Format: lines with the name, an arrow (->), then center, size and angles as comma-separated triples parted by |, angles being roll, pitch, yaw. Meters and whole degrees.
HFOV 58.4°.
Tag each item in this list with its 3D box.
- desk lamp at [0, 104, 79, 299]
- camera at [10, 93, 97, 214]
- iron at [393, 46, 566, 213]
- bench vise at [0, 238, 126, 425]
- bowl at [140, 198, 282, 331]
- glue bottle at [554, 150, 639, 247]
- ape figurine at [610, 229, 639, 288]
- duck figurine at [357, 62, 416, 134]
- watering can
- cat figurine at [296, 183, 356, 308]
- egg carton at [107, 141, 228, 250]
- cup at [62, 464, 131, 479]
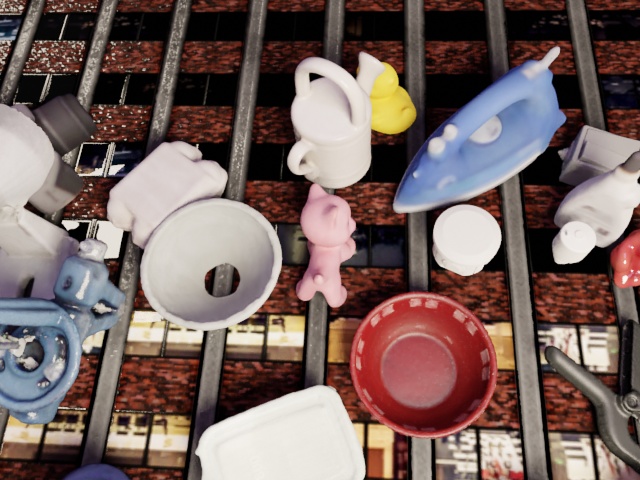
desk lamp -> -0.370, -0.023, 0.666 | 0.118, 0.214, 0.203 | -1, 66, 4
camera -> -0.373, -0.135, 0.777 | 0.137, 0.101, 0.143 | -38, 69, -13
iron -> 0.198, -0.137, 0.722 | 0.258, 0.141, 0.118 | -36, 69, -12
bench vise -> -0.311, 0.081, 0.612 | 0.121, 0.220, 0.207 | 2, 66, 5
bowl -> -0.126, 0.038, 0.700 | 0.167, 0.075, 0.167 | -1, 66, 3
glue bottle -> 0.332, -0.051, 0.658 | 0.078, 0.173, 0.037 | 30, 71, 16
ape figurine -> 0.391, 0.014, 0.670 | 0.077, 0.092, 0.076 | 24, 70, 14
duck figurine -> 0.088, -0.203, 0.788 | 0.077, 0.086, 0.104 | -42, 70, -14
watering can -> 0.017, -0.160, 0.714 | 0.100, 0.194, 0.173 | 12, 67, 9
cat figurine -> 0.006, 0.002, 0.684 | 0.067, 0.118, 0.128 | 6, 67, 7
egg carton -> -0.200, -0.059, 0.750 | 0.107, 0.069, 0.150 | 36, 73, 17
cup -> -0.230, 0.286, 0.585 | 0.118, 0.095, 0.091 | -24, 67, -7
